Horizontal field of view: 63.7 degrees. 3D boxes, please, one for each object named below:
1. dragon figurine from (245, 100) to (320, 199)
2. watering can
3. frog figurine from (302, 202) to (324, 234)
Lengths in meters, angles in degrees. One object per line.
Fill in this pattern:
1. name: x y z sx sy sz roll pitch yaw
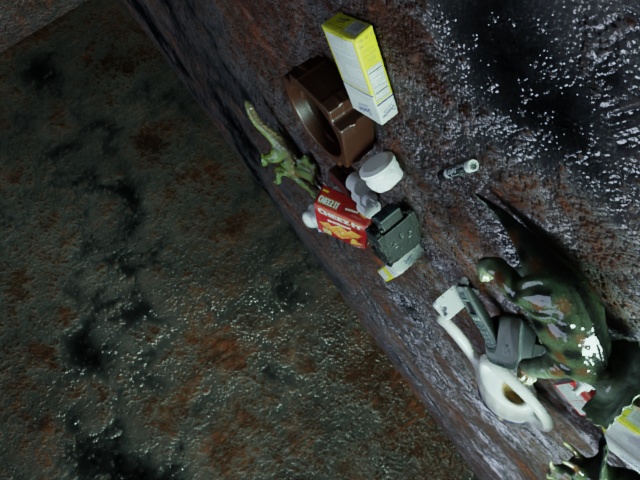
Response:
1. dragon figurine: -0.091 -0.277 1.691 0.244 0.124 0.402 20 153 41
2. watering can: 0.425 0.333 1.273 0.353 0.104 0.220 46 169 33
3. frog figurine: 0.005 -0.085 1.687 0.159 0.137 0.123 17 -119 -73
